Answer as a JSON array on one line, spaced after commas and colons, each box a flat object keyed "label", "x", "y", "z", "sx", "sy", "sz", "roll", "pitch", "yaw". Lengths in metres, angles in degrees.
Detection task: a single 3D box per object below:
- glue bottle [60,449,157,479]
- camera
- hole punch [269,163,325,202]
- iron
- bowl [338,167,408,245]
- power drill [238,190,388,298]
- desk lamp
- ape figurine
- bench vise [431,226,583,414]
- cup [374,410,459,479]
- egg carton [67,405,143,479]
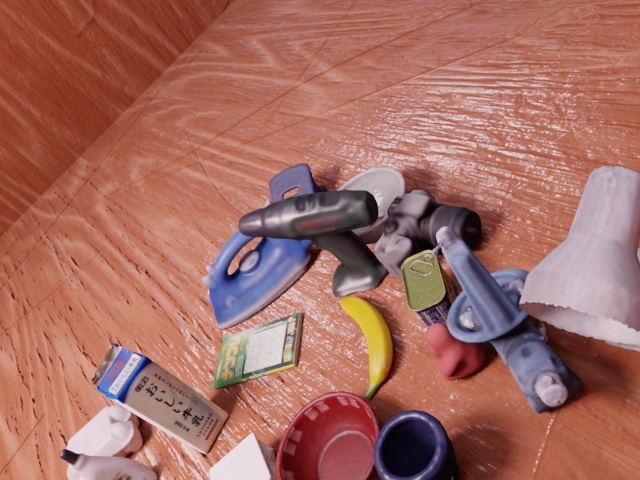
[{"label": "glue bottle", "x": -0.343, "y": 0.374, "z": 0.911, "sx": 0.037, "sy": 0.174, "sz": 0.078, "roll": 7, "pitch": 57, "yaw": 46}, {"label": "camera", "x": 0.171, "y": -0.014, "z": 0.902, "sx": 0.136, "sy": 0.101, "sz": 0.143, "roll": 9, "pitch": 59, "yaw": 47}, {"label": "hole punch", "x": -0.048, "y": -0.092, "z": 1.194, "sx": 0.108, "sy": 0.091, "sz": 0.101, "roll": -24, "pitch": 39, "yaw": 23}, {"label": "iron", "x": -0.138, "y": 0.046, "z": 1.089, "sx": 0.258, "sy": 0.142, "sz": 0.118, "roll": -44, "pitch": 36, "yaw": -4}, {"label": "bowl", "x": 0.094, "y": -0.048, "z": 1.031, "sx": 0.167, "sy": 0.075, "sz": 0.167, "roll": -25, "pitch": 39, "yaw": 22}, {"label": "power drill", "x": 0.009, "y": 0.003, "z": 0.941, "sx": 0.229, "sy": 0.209, "sz": 0.075, "roll": -19, "pitch": 42, "yaw": 28}, {"label": "desk lamp", "x": 0.318, "y": 0.038, "z": 0.616, "sx": 0.117, "sy": 0.214, "sz": 0.203, "roll": 8, "pitch": 59, "yaw": 47}, {"label": "ape figurine", "x": 0.169, "y": 0.139, "z": 0.752, "sx": 0.076, "sy": 0.092, "sz": 0.078, "roll": -6, "pitch": 49, "yaw": 39}, {"label": "bench vise", "x": 0.217, "y": 0.082, "z": 0.658, "sx": 0.121, "sy": 0.220, "sz": 0.206, "roll": -45, "pitch": 36, "yaw": -5}, {"label": "cup", "x": 0.122, "y": 0.269, "z": 0.658, "sx": 0.091, "sy": 0.095, "sz": 0.117, "roll": -22, "pitch": 40, "yaw": 25}, {"label": "egg carton", "x": -0.395, "y": 0.376, "z": 1.046, "sx": 0.150, "sy": 0.070, "sz": 0.107, "roll": -43, "pitch": 36, "yaw": -2}]
